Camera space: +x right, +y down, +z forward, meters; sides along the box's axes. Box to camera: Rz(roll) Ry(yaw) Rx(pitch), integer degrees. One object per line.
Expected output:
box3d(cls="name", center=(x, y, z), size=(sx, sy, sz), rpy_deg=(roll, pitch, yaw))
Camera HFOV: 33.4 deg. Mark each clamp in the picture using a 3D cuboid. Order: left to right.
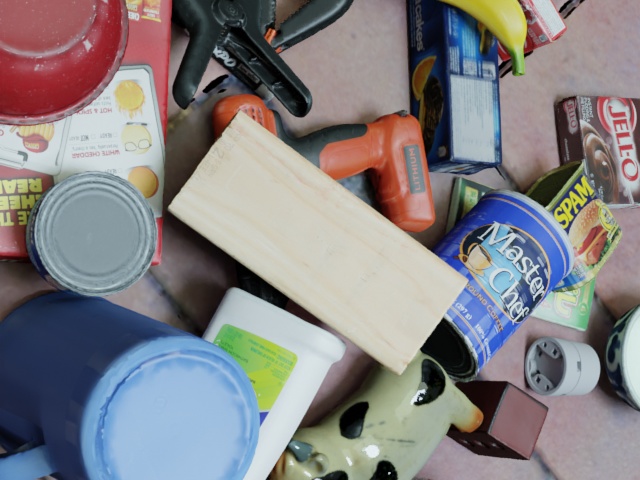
box3d(cls="clamp", center=(-0.084, -0.167, 0.845), size=(0.120, 0.039, 0.171), rpy_deg=(-7, 63, -43))
box3d(cls="clamp", center=(0.009, -0.248, 0.908), size=(0.164, 0.036, 0.210), rpy_deg=(20, 84, 5))

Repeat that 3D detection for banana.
box3d(cls="banana", center=(0.100, -0.213, 0.925), size=(0.198, 0.037, 0.069), rpy_deg=(27, 87, 12))

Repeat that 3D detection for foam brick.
box3d(cls="foam brick", center=(0.152, 0.159, 0.945), size=(0.053, 0.078, 0.051), rpy_deg=(33, 70, -20))

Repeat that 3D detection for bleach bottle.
box3d(cls="bleach bottle", center=(-0.080, 0.167, 0.794), size=(0.103, 0.068, 0.251), rpy_deg=(24, 84, 18))

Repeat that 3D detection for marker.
box3d(cls="marker", center=(-0.083, -0.160, 0.886), size=(0.121, 0.020, 0.020), rpy_deg=(39, 67, -20))

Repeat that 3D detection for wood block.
box3d(cls="wood block", center=(-0.006, 0.001, 0.799), size=(0.206, 0.091, 0.090), rpy_deg=(36, 88, -8))

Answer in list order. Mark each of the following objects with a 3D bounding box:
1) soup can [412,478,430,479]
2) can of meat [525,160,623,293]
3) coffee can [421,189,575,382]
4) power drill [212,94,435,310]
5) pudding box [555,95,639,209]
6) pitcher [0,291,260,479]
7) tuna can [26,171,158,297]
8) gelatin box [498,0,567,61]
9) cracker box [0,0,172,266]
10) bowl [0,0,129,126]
box3d(cls="soup can", center=(0.109, 0.238, 0.896), size=(0.068, 0.102, 0.068), rpy_deg=(4, 82, -29))
box3d(cls="can of meat", center=(0.229, -0.011, 0.997), size=(0.084, 0.058, 0.102), rpy_deg=(55, 51, -11))
box3d(cls="coffee can", center=(0.137, 0.038, 0.922), size=(0.140, 0.103, 0.103), rpy_deg=(-43, 105, -23))
box3d(cls="power drill", center=(0.004, -0.034, 0.897), size=(0.187, 0.057, 0.184), rpy_deg=(-7, 88, -30))
box3d(cls="pudding box", center=(0.286, -0.087, 1.071), size=(0.089, 0.039, 0.113), rpy_deg=(-3, 85, -29))
box3d(cls="pitcher", center=(-0.144, 0.110, 0.692), size=(0.144, 0.243, 0.149), rpy_deg=(25, 79, -26))
box3d(cls="tuna can", center=(-0.158, -0.003, 0.737), size=(0.086, 0.034, 0.086), rpy_deg=(2, 85, -28))
box3d(cls="gelatin box", center=(0.182, -0.220, 1.010), size=(0.030, 0.073, 0.089), rpy_deg=(-39, 103, -26))
box3d(cls="cracker box", center=(-0.200, -0.089, 0.784), size=(0.164, 0.072, 0.214), rpy_deg=(5, 82, -27))
box3d(cls="bowl", center=(-0.201, -0.161, 0.718), size=(0.161, 0.055, 0.162), rpy_deg=(3, 83, -25))
